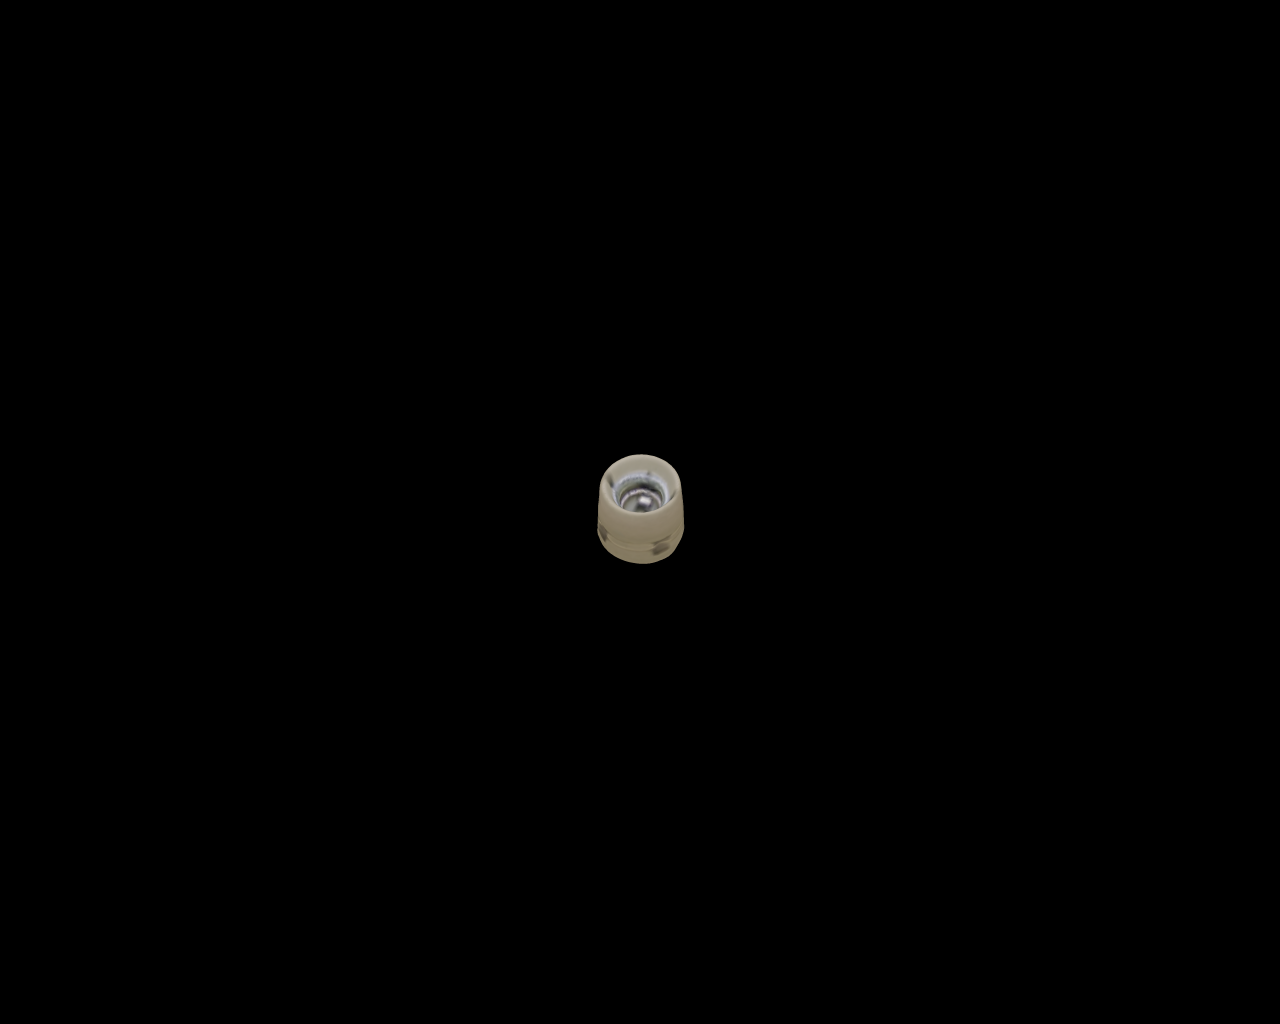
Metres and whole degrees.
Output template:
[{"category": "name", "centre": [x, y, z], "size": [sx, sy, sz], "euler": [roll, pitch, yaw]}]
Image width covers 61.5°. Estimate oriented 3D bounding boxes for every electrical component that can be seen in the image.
[{"category": "electrical component", "centre": [0.001, -0.003, 0.650], "size": [0.055, 0.055, 0.047], "euler": [0, -38, 0]}]
